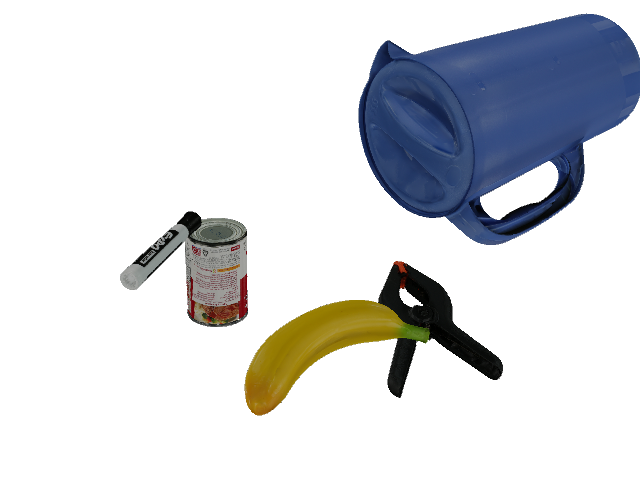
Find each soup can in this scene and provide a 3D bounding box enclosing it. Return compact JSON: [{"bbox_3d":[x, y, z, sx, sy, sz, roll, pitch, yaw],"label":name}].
[{"bbox_3d":[-0.114,0.034,1.171,0.068,0.102,0.068,1,25,-1],"label":"soup can"}]

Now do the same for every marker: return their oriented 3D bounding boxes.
[{"bbox_3d":[-0.141,0.007,0.961,0.020,0.020,0.121,0,28,26],"label":"marker"}]

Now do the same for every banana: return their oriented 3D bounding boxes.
[{"bbox_3d":[0.001,0.081,0.828,0.070,0.037,0.197,20,28,40],"label":"banana"}]

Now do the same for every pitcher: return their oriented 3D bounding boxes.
[{"bbox_3d":[0.166,-0.107,0.910,0.242,0.149,0.145,-22,35,-33],"label":"pitcher"}]

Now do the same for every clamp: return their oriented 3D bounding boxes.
[{"bbox_3d":[0.117,0.090,1.113,0.120,0.171,0.039,2,-44,-12],"label":"clamp"}]
